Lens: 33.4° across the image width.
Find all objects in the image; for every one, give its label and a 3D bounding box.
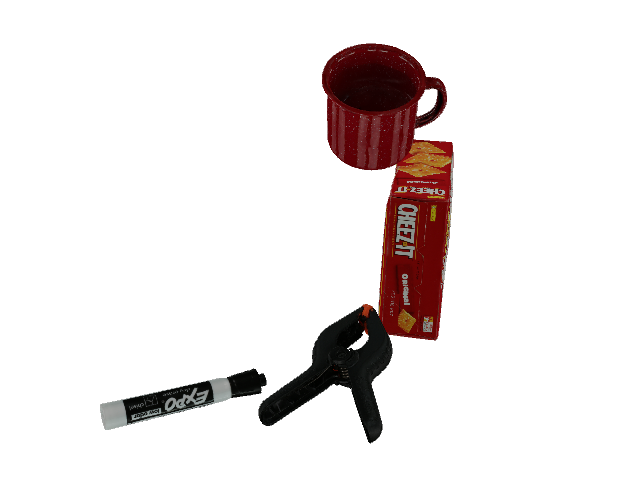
[{"bbox_3d":[0.030,0.128,1.027,0.120,0.039,0.171,16,46,25],"label":"clamp"},{"bbox_3d":[-0.097,0.113,0.768,0.121,0.020,0.020,-11,4,-19],"label":"marker"},{"bbox_3d":[0.111,-0.008,1.217,0.072,0.164,0.213,5,22,7],"label":"cracker box"},{"bbox_3d":[0.059,-0.121,0.978,0.117,0.093,0.081,-11,-37,-9],"label":"mug"}]
